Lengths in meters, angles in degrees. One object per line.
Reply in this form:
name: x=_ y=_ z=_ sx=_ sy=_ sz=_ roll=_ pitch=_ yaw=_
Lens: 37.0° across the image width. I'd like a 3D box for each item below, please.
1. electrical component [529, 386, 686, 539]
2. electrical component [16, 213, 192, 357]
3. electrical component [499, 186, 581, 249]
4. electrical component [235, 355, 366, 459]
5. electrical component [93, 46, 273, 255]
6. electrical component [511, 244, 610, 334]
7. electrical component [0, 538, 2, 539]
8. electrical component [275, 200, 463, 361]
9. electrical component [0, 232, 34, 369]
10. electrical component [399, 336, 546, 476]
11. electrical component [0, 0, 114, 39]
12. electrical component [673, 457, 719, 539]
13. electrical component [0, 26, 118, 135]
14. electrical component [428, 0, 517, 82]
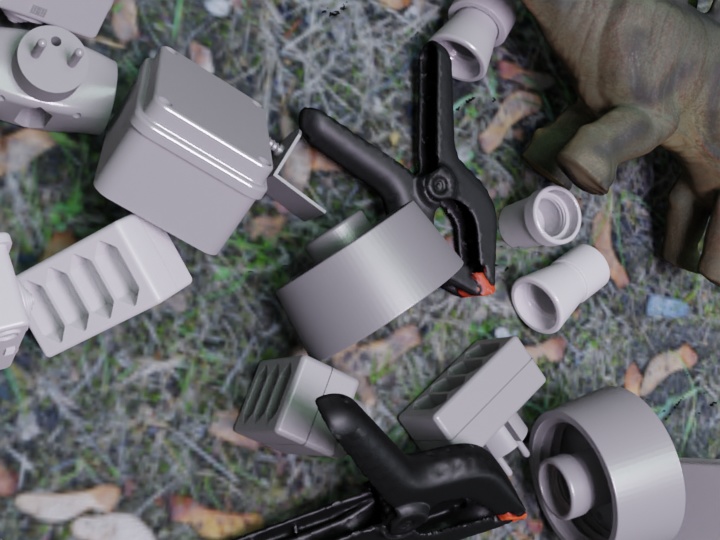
electrical component: x=0.151 y=0.135 z=0.699 sx=0.060 sy=0.108 sz=0.108 roll=-12 pitch=88 yaw=-22
electrical component: x=-0.133 y=0.001 z=0.591 sx=0.047 sy=0.083 sz=0.076 roll=62 pitch=24 yaw=-7
electrical component: x=0.122 y=-0.034 z=0.739 sx=0.040 sy=0.046 sz=0.040 roll=4 pitch=81 yaw=-27
electrical component: x=-0.022 y=0.088 z=0.635 sx=0.077 sy=0.066 sz=0.047 roll=27 pitch=71 yaw=-22
electrical component: x=-0.094 y=-0.069 z=0.589 sx=0.078 sy=0.113 sz=0.057 roll=30 pitch=109 yaw=-21
electrical component: x=0.142 y=0.010 z=0.747 sx=0.065 sy=0.044 sz=0.044 roll=-32 pitch=98 yaw=-32
electrical component: x=-0.195 y=0.153 z=0.549 sx=0.043 sy=0.043 sz=0.062 roll=-34 pitch=97 yaw=-27
electrical component: x=0.000 y=0.000 z=0.639 sx=0.108 sy=0.108 sz=0.060 roll=-35 pitch=93 yaw=-27
electrical component: x=-0.214 y=0.027 z=0.527 sx=0.100 sy=0.100 sz=0.048 roll=-14 pitch=77 yaw=-28
electrical component: x=0.083 y=0.098 z=0.699 sx=0.083 sy=0.047 sz=0.075 roll=-41 pitch=102 yaw=-26
electrical component: x=-0.166 y=-0.178 z=0.569 sx=0.100 sy=0.048 sz=0.099 roll=9 pitch=115 yaw=-54
electrical component: x=0.235 y=0.168 z=0.732 sx=0.057 sy=0.113 sz=0.078 roll=10 pitch=78 yaw=-29
electrical component: x=-0.169 y=-0.107 z=0.579 sx=0.077 sy=0.079 sz=0.043 roll=11 pitch=76 yaw=-26
electrical component: x=0.077 y=-0.163 z=0.735 sx=0.045 sy=0.045 sz=0.055 roll=38 pitch=67 yaw=-18
